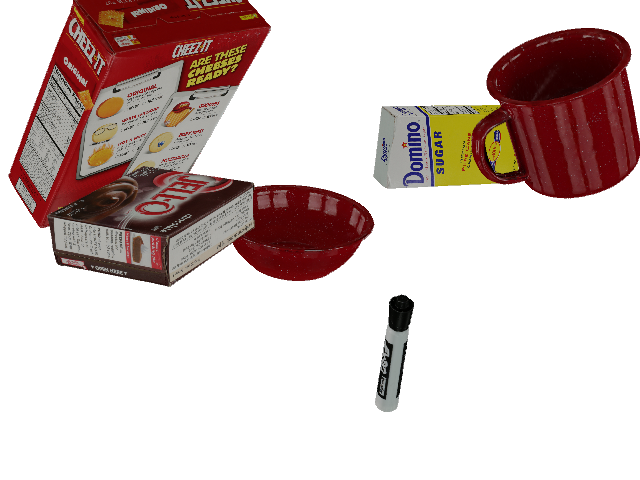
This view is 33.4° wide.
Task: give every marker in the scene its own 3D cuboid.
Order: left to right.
[{"bbox_3d":[0.058,0.089,0.835,0.020,0.121,0.020,3,41,-2],"label":"marker"}]

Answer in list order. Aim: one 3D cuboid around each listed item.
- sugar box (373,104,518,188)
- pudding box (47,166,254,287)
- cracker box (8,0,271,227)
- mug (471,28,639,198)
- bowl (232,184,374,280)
[{"bbox_3d":[0.155,-0.113,1.275,0.176,0.093,0.048,-5,27,-21],"label":"sugar box"},{"bbox_3d":[-0.107,-0.012,0.698,0.090,0.039,0.113,9,26,23],"label":"pudding box"},{"bbox_3d":[-0.160,-0.118,0.914,0.163,0.072,0.214,-21,-24,-43],"label":"cracker box"},{"bbox_3d":[0.155,-0.076,0.707,0.117,0.081,0.093,-28,33,-7],"label":"mug"},{"bbox_3d":[-0.028,-0.003,1.108,0.162,0.055,0.162,5,26,-2],"label":"bowl"}]
